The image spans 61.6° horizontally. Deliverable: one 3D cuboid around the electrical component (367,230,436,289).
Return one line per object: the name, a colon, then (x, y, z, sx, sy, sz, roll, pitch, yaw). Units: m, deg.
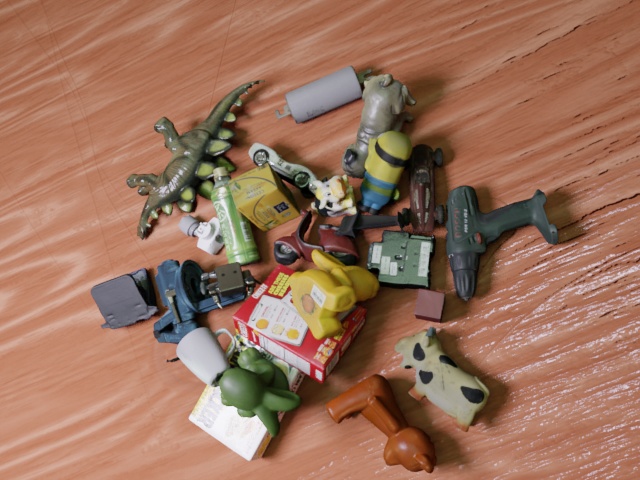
electrical component: (0.165, 0.041, 1.098, 0.134, 0.058, 0.115, 7, 74, 17)

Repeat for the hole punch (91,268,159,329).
hole punch: (-0.438, 0.131, 1.224, 0.142, 0.092, 0.115, -19, 101, 6)

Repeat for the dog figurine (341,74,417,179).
dog figurine: (0.108, -0.236, 1.138, 0.121, 0.172, 0.190, 24, 74, 30)

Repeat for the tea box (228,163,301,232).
tea box: (-0.116, -0.086, 1.148, 0.098, 0.169, 0.068, -24, 68, 8)

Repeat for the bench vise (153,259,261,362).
bench vise: (-0.251, 0.132, 1.150, 0.241, 0.128, 0.223, -20, 73, 13)

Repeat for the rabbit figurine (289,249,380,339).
rabbit figurine: (0.032, 0.096, 1.037, 0.163, 0.173, 0.121, 38, 130, 40)

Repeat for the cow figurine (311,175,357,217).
cow figurine: (0.021, -0.091, 1.115, 0.098, 0.167, 0.068, -12, 77, 9)

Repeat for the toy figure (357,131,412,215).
toy figure: (0.135, -0.136, 1.111, 0.089, 0.082, 0.180, 46, 121, 53)

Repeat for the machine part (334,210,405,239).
machine part: (0.104, -0.034, 1.093, 0.139, 0.084, 0.039, -2, 116, 24)

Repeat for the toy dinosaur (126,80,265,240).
toy dinosaur: (-0.301, -0.199, 1.269, 0.199, 0.105, 0.471, 30, 92, 13)

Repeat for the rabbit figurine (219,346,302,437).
rabbit figurine: (-0.121, 0.281, 0.970, 0.159, 0.170, 0.121, 35, 86, 20)

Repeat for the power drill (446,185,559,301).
power drill: (0.352, -0.006, 1.059, 0.207, 0.086, 0.232, -14, 69, 18)

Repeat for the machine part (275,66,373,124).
machine part: (0.010, -0.332, 1.236, 0.243, 0.079, 0.079, -21, 70, 7)

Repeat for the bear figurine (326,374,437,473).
bear figurine: (0.120, 0.353, 0.991, 0.132, 0.120, 0.196, -34, 74, 7)

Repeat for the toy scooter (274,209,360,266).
toy scooter: (-0.002, -0.003, 1.142, 0.184, 0.075, 0.135, 7, 57, 3)

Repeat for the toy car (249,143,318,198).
toy car: (-0.074, -0.154, 1.207, 0.202, 0.073, 0.056, 30, 84, 20)

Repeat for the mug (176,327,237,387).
mug: (-0.213, 0.232, 1.068, 0.109, 0.080, 0.107, -30, 54, -22)

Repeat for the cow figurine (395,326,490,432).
cow figurine: (0.225, 0.248, 1.009, 0.195, 0.085, 0.127, 34, 91, 23)

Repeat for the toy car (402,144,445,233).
toy car: (0.214, -0.112, 1.123, 0.089, 0.053, 0.202, -1, 65, 13)

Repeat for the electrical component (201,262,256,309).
electrical component: (-0.182, 0.090, 1.089, 0.102, 0.045, 0.078, -19, 56, -10)
